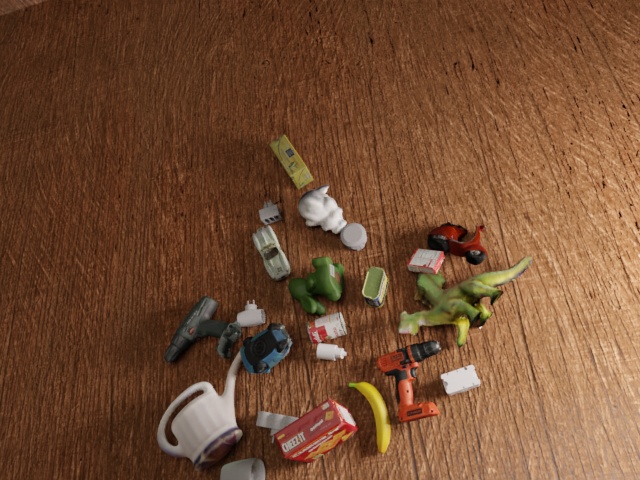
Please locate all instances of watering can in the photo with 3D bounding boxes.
[{"bbox_3d":[-0.298,0.488,1.454,0.349,0.102,0.227,-41,62,-8],"label":"watering can"}]

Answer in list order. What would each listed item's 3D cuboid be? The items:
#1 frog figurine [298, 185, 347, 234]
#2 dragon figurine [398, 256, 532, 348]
[{"bbox_3d":[0.005,-0.083,1.650,0.135,0.123,0.162,-39,65,33],"label":"frog figurine"},{"bbox_3d":[0.379,0.138,1.450,0.414,0.119,0.246,-42,53,-17],"label":"dragon figurine"}]
